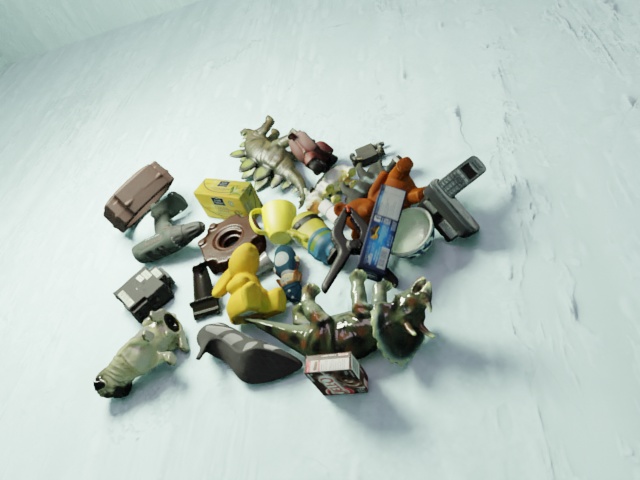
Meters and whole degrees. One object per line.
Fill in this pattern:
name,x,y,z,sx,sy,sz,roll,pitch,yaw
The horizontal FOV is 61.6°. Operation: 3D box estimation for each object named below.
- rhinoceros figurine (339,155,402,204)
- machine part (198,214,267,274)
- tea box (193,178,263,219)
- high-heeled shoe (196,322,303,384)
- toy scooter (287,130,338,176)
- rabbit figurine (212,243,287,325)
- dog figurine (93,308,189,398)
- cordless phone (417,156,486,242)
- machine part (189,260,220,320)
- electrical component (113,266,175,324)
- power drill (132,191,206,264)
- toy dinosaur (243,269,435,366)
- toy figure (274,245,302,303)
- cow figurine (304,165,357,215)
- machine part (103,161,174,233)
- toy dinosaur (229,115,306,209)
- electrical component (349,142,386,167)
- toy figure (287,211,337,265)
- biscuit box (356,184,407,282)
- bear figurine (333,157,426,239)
rhinoceros figurine,0.137,-0.146,1.349,0.190,0.073,0.112,-41,44,-16
machine part,-0.225,0.008,1.377,0.179,0.056,0.179,-12,44,12
tea box,-0.251,-0.109,1.475,0.170,0.098,0.068,8,51,33
high-heeled shoe,-0.149,0.227,1.138,0.249,0.086,0.145,6,18,8
toy scooter,-0.025,-0.238,1.432,0.075,0.135,0.184,-46,-1,19
rabbit figurine,-0.163,0.096,1.206,0.162,0.122,0.173,-30,64,45
dog figurine,-0.406,0.253,1.201,0.190,0.121,0.172,-34,7,15
cordless phone,0.320,-0.095,1.180,0.184,0.088,0.146,-37,82,-24
machine part,-0.280,0.119,1.285,0.084,0.039,0.139,-18,66,14
electrical component,-0.435,0.129,1.353,0.134,0.058,0.115,-42,47,-17
power drill,-0.408,-0.040,1.481,0.232,0.085,0.207,-29,45,14
toy dinosaur,0.042,0.176,1.050,0.405,0.131,0.192,-22,50,16
toy figure,-0.074,0.078,1.240,0.064,0.058,0.155,-52,35,30
cow figurine,0.014,-0.133,1.397,0.167,0.068,0.098,-38,39,-18
machine part,-0.527,-0.125,1.554,0.201,0.087,0.201,-52,12,-24
toy dinosaur,-0.136,-0.230,1.545,0.198,0.104,0.472,-42,43,-9
electrical component,0.130,-0.236,1.460,0.102,0.045,0.078,-18,44,8
toy figure,0.000,-0.002,1.265,0.089,0.082,0.180,-43,44,-12
biscuit box,0.129,-0.015,1.136,0.059,0.062,0.202,17,67,3
bear figurine,0.140,-0.089,1.247,0.196,0.120,0.132,-31,-1,-14
